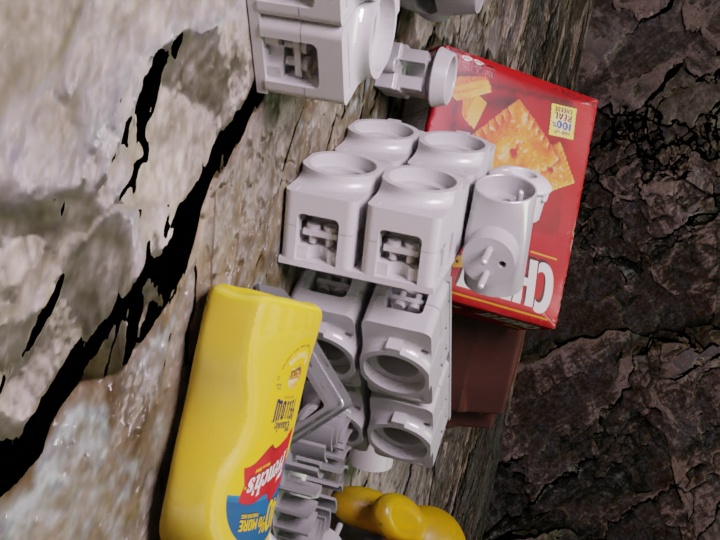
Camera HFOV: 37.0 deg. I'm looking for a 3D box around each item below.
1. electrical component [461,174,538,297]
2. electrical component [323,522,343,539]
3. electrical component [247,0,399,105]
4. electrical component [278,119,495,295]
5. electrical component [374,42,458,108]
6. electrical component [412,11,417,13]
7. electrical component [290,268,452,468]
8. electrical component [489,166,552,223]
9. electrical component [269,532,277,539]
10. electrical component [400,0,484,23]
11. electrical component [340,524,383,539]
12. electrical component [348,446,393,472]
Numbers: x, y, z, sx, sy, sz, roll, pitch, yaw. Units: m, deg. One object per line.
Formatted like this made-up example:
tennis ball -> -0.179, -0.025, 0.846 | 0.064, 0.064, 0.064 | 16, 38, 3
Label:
electrical component -> 0.093, -0.015, 0.743 | 0.079, 0.043, 0.077 | -57, 155, -55
electrical component -> -0.036, 0.217, 0.803 | 0.079, 0.077, 0.043 | -62, 159, -49
electrical component -> -0.017, -0.176, 0.578 | 0.150, 0.062, 0.089 | 88, 19, -44
electrical component -> 0.026, -0.055, 0.764 | 0.186, 0.105, 0.060 | -50, 149, -63
electrical component -> 0.046, -0.157, 0.863 | 0.066, 0.055, 0.048 | 6, 96, -76
electrical component -> 0.060, -0.240, 0.872 | 0.066, 0.048, 0.055 | -55, 146, -58
electrical component -> 0.010, 0.074, 0.808 | 0.186, 0.105, 0.060 | 84, 22, -51
electrical component -> 0.114, -0.044, 0.807 | 0.048, 0.048, 0.062 | -49, 155, -64
electrical component -> -0.072, 0.192, 0.717 | 0.078, 0.040, 0.040 | 75, 30, -63
electrical component -> 0.056, -0.212, 0.809 | 0.079, 0.077, 0.043 | 48, 54, -74
electrical component -> 0.008, 0.285, 1.081 | 0.078, 0.057, 0.058 | -43, 142, -67
electrical component -> 0.015, 0.145, 1.021 | 0.043, 0.043, 0.081 | -39, 139, -69
